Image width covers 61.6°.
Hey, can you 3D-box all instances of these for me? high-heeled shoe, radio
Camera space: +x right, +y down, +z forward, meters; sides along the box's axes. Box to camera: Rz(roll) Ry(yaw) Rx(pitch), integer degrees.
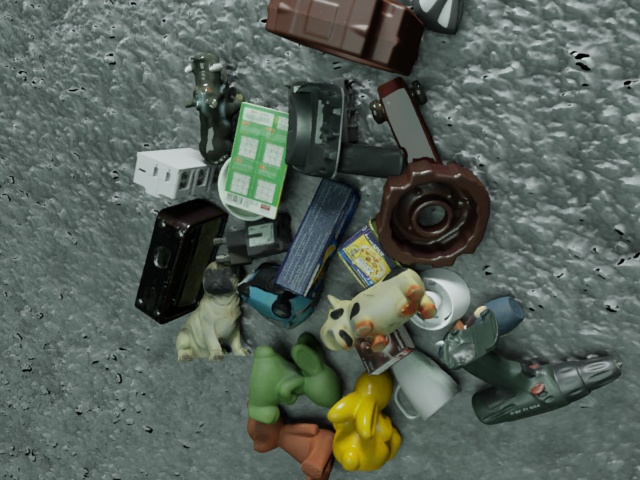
[{"bbox_3d":[0.215,-0.420,0.754,0.145,0.086,0.248,47,118,2],"label":"high-heeled shoe"},{"bbox_3d":[-0.268,0.042,1.032,0.073,0.131,0.229,27,111,17],"label":"radio"}]

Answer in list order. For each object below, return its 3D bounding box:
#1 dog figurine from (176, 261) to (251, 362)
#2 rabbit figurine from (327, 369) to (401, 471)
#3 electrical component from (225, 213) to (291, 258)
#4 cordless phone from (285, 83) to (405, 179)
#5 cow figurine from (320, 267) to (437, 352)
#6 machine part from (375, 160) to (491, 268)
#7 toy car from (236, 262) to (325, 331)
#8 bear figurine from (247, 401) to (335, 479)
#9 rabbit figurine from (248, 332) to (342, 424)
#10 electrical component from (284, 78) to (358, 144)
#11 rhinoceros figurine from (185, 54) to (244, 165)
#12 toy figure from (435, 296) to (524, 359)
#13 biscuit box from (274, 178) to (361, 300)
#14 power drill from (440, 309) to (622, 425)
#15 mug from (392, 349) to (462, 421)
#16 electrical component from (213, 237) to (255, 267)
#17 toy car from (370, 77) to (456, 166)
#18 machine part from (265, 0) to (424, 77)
[{"bbox_3d":[-0.223,0.139,1.066,0.172,0.121,0.190,-7,84,23],"label":"dog figurine"},{"bbox_3d":[0.076,0.307,0.952,0.122,0.162,0.173,18,91,31],"label":"rabbit figurine"},{"bbox_3d":[-0.112,-0.004,0.991,0.119,0.047,0.075,-13,78,24],"label":"electrical component"},{"bbox_3d":[0.044,-0.163,0.831,0.184,0.089,0.146,8,105,10],"label":"cordless phone"},{"bbox_3d":[0.081,0.113,0.870,0.195,0.127,0.085,-37,118,14],"label":"cow figurine"},{"bbox_3d":[0.172,-0.039,0.832,0.179,0.056,0.179,0,121,1],"label":"machine part"},{"bbox_3d":[-0.070,0.112,0.984,0.162,0.109,0.102,11,130,29],"label":"toy car"},{"bbox_3d":[-0.068,0.393,1.031,0.196,0.132,0.120,15,122,13],"label":"bear figurine"},{"bbox_3d":[-0.040,0.257,1.013,0.170,0.121,0.159,7,98,3],"label":"rabbit figurine"},{"bbox_3d":[0.002,-0.200,0.904,0.115,0.058,0.134,4,104,24],"label":"electrical component"},{"bbox_3d":[-0.191,-0.230,0.950,0.073,0.112,0.190,8,113,23],"label":"rhinoceros figurine"},{"bbox_3d":[0.257,0.148,0.876,0.154,0.058,0.064,-40,79,30],"label":"toy figure"},{"bbox_3d":[-0.002,-0.003,0.904,0.063,0.059,0.202,24,84,18],"label":"biscuit box"},{"bbox_3d":[0.306,0.193,0.826,0.207,0.086,0.232,34,126,-24],"label":"power drill"},{"bbox_3d":[0.171,0.249,0.926,0.109,0.081,0.107,-50,64,29],"label":"mug"},{"bbox_3d":[-0.154,0.017,1.020,0.094,0.021,0.063,-6,74,-13],"label":"electrical component"},{"bbox_3d":[0.151,-0.157,0.852,0.089,0.053,0.202,-23,97,22],"label":"toy car"},{"bbox_3d":[0.040,-0.311,0.782,0.201,0.201,0.087,22,106,17],"label":"machine part"}]
